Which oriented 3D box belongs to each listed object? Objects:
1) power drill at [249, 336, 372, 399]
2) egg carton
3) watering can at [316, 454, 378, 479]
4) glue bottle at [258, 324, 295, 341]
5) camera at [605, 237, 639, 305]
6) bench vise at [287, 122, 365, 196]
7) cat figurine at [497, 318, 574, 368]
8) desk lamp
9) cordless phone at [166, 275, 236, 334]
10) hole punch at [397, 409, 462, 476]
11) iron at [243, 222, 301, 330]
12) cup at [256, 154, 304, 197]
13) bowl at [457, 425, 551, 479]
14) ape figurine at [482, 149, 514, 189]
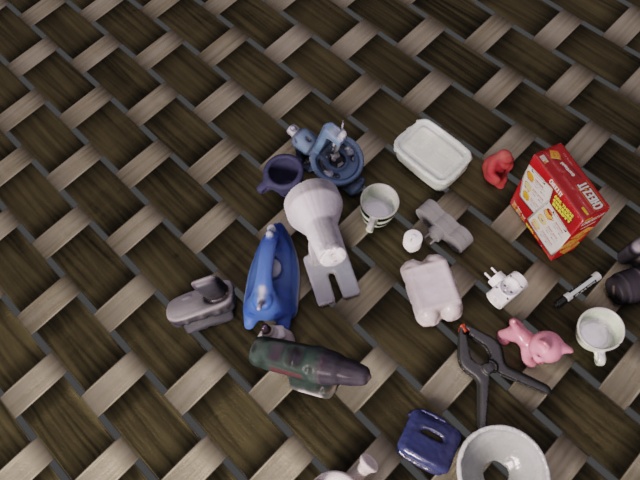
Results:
[{"bbox_3d":[-0.014,0.244,1.087,0.229,0.208,0.076,12,69,9],"label":"power drill"},{"bbox_3d":[0.235,0.105,1.203,0.107,0.069,0.150,-15,67,-2],"label":"egg carton"},{"bbox_3d":[0.030,0.451,1.006,0.100,0.194,0.173,21,70,13],"label":"watering can"},{"bbox_3d":[-0.095,0.193,1.134,0.078,0.173,0.037,-16,67,-2],"label":"glue bottle"},{"bbox_3d":[0.657,0.067,1.170,0.137,0.101,0.143,-18,67,-3],"label":"camera"},{"bbox_3d":[0.003,-0.198,1.264,0.207,0.220,0.121,19,70,12],"label":"bench vise"},{"bbox_3d":[0.422,0.199,1.123,0.127,0.118,0.067,39,75,18],"label":"cat figurine"},{"bbox_3d":[0.011,0.004,1.183,0.118,0.214,0.203,-18,67,-3],"label":"desk lamp"},{"bbox_3d":[-0.254,0.116,1.171,0.147,0.185,0.094,-22,67,-5],"label":"cordless phone"},{"bbox_3d":[0.204,0.377,1.080,0.108,0.091,0.101,24,71,14],"label":"hole punch"},{"bbox_3d":[-0.106,0.055,1.209,0.118,0.141,0.258,1,67,5],"label":"iron"},{"bbox_3d":[-0.088,-0.129,1.310,0.118,0.095,0.091,-36,69,-10],"label":"cup"},{"bbox_3d":[0.331,0.430,1.057,0.167,0.075,0.167,-1,67,4],"label":"bowl"},{"bbox_3d":[0.408,-0.171,1.292,0.078,0.092,0.076,-31,68,-8],"label":"ape figurine"}]
